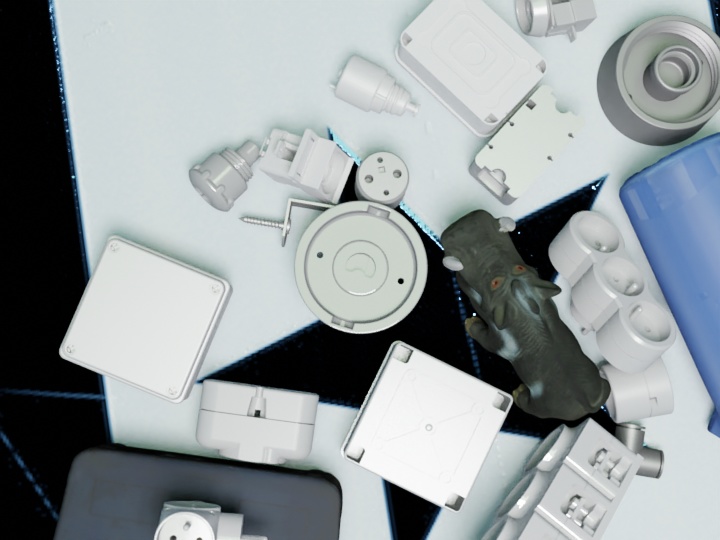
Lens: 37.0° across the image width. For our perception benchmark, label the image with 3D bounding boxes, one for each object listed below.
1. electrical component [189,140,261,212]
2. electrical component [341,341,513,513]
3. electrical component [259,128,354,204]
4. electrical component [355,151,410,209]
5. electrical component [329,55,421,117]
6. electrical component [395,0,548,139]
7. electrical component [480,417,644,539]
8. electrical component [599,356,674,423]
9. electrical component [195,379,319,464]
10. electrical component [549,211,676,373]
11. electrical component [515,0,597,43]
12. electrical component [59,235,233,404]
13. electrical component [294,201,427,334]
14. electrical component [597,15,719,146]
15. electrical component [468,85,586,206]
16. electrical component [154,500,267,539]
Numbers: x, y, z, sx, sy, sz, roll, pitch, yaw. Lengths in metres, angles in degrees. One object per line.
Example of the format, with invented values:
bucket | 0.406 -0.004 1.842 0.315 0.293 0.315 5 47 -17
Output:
electrical component | -0.111 -0.083 0.912 0.048 0.048 0.062 45 78 2
electrical component | 0.055 0.129 0.891 0.109 0.056 0.108 26 85 1
electrical component | -0.046 -0.089 0.901 0.064 0.081 0.042 20 84 23
electrical component | 0.018 -0.074 0.908 0.045 0.055 0.045 0 85 -1
electrical component | 0.015 -0.153 0.922 0.078 0.040 0.040 26 85 1
electrical component | 0.094 -0.177 0.917 0.113 0.057 0.078 44 85 2
electrical component | 0.146 0.195 0.840 0.062 0.089 0.150 39 54 3
electrical component | 0.230 0.098 0.899 0.047 0.055 0.055 -14 86 1
electrical component | -0.085 0.126 0.889 0.095 0.053 0.059 8 85 -1
electrical component | 0.200 0.026 0.897 0.052 0.073 0.138 -7 58 -29
electrical component | 0.168 -0.228 0.930 0.055 0.048 0.066 -13 86 -10
electrical component | -0.175 0.041 0.892 0.109 0.056 0.108 22 85 1
electrical component | 0.000 0.000 0.898 0.108 0.060 0.108 0 85 -1
electrical component | 0.263 -0.164 0.919 0.108 0.060 0.108 0 85 -2
electrical component | 0.140 -0.104 0.913 0.050 0.055 0.089 43 85 2
electrical component | -0.109 0.198 0.798 0.079 0.077 0.044 5 83 -3
